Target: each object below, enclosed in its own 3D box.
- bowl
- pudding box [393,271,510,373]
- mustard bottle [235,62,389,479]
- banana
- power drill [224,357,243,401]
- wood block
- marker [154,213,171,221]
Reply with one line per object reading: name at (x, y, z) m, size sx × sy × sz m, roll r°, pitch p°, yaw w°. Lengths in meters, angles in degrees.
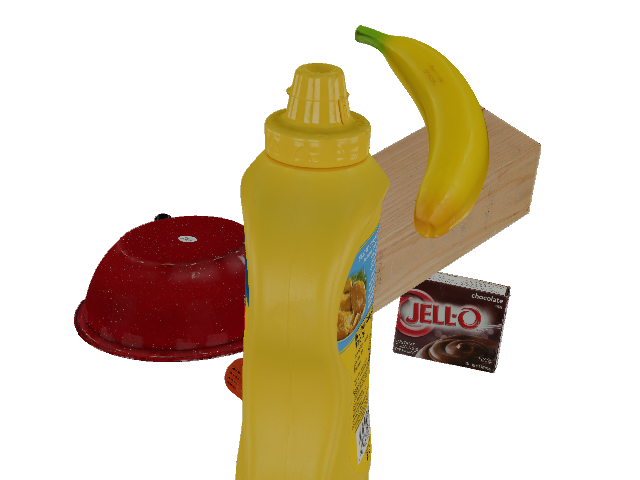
bowl at (-0.093, 0.024, 0.744) m, size 0.162 × 0.055 × 0.162 m, roll -2°, pitch 22°, yaw 0°
pudding box at (0.138, 0.083, 1.127) m, size 0.113 × 0.090 × 0.039 m, roll 10°, pitch 22°, yaw 10°
mustard bottle at (-0.004, 0.023, 0.439) m, size 0.058 × 0.192 × 0.096 m, roll 8°, pitch 25°, yaw 10°
banana at (0.072, -0.071, 0.677) m, size 0.069 × 0.037 × 0.198 m, roll -6°, pitch 45°, yaw -8°
power drill at (-0.024, 0.128, 1.220) m, size 0.057 × 0.188 × 0.185 m, roll 15°, pitch 10°, yaw -45°
wood block at (0.092, -0.032, 0.967) m, size 0.205 × 0.090 × 0.091 m, roll -31°, pitch 51°, yaw -28°
marker at (-0.161, 0.013, 1.059) m, size 0.020 × 0.020 × 0.121 m, roll 0°, pitch 38°, yaw -1°
